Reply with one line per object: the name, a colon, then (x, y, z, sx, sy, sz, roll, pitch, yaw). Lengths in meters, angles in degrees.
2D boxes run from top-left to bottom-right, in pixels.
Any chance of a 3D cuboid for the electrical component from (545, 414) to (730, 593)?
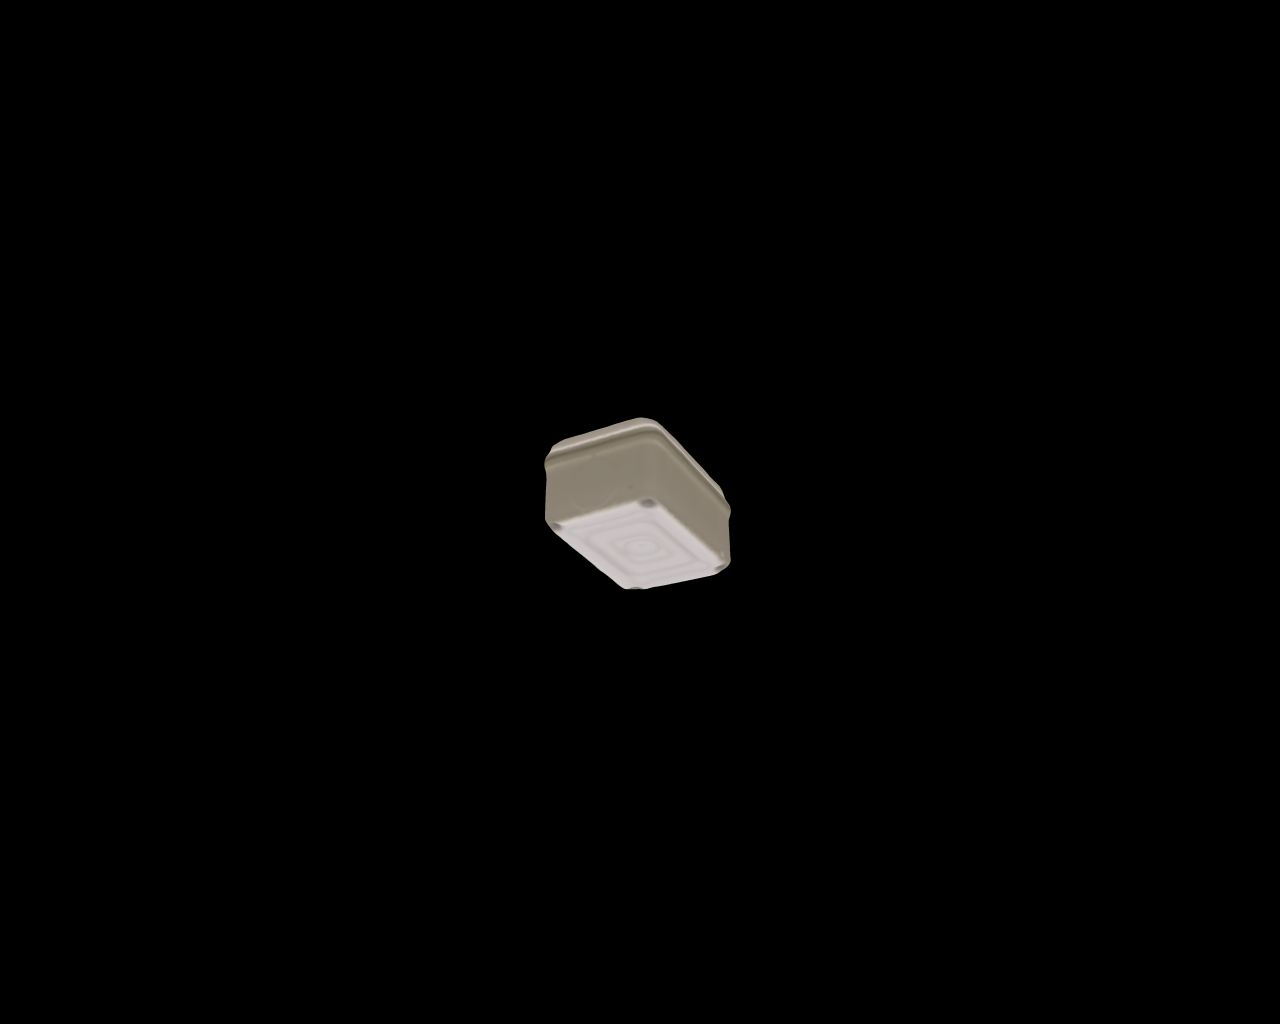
electrical component: (0.001, -0.003, 0.650, 0.078, 0.057, 0.113, -14, -32, 24)
